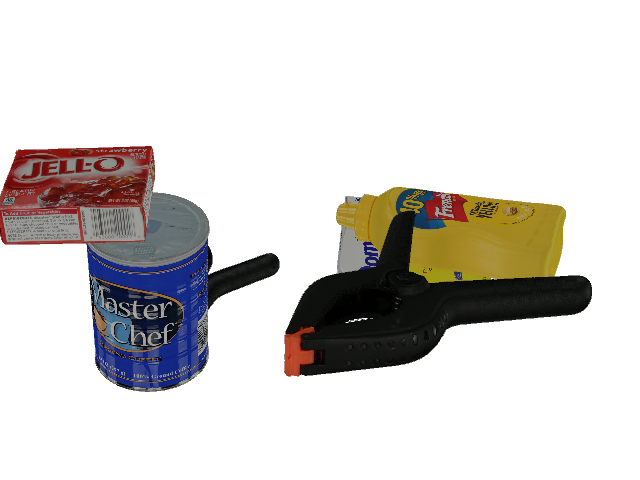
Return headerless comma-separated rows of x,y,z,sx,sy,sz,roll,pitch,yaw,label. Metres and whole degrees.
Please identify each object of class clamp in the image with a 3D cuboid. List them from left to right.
-0.126,0.052,1.150,0.120,0.039,0.171,-6,26,35,clamp
0.050,0.034,0.696,0.209,0.036,0.165,-18,30,-34,clamp

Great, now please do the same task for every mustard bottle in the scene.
0.106,-0.009,0.907,0.192,0.058,0.096,9,29,18,mustard bottle

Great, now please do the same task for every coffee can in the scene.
-0.147,0.044,0.920,0.103,0.140,0.103,3,34,-2,coffee can

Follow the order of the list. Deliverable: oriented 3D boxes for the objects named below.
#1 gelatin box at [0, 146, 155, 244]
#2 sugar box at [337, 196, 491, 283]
-0.150,-0.030,0.662,0.089,0.030,0.073,-1,34,-2,gelatin box
0.110,0.006,1.223,0.176,0.093,0.048,4,23,-3,sugar box
